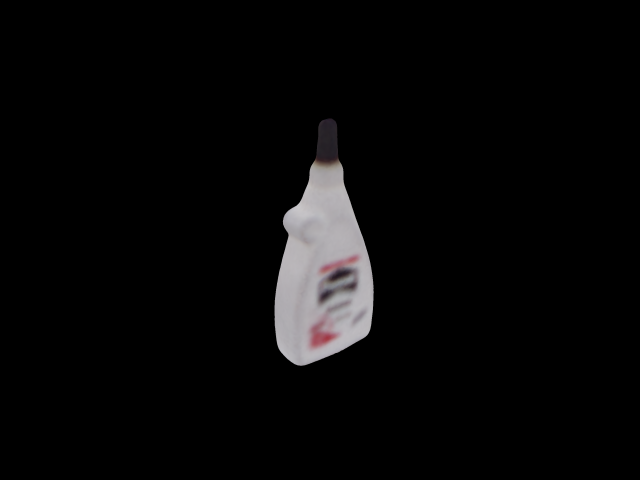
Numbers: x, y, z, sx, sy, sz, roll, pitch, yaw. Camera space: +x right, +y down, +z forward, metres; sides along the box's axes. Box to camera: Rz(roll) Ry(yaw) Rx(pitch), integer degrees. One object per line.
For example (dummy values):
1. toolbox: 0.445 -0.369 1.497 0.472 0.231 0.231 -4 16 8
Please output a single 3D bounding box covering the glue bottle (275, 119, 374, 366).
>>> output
1. glue bottle: 0.004 0.001 0.400 0.078 0.173 0.037 -21 33 -35
